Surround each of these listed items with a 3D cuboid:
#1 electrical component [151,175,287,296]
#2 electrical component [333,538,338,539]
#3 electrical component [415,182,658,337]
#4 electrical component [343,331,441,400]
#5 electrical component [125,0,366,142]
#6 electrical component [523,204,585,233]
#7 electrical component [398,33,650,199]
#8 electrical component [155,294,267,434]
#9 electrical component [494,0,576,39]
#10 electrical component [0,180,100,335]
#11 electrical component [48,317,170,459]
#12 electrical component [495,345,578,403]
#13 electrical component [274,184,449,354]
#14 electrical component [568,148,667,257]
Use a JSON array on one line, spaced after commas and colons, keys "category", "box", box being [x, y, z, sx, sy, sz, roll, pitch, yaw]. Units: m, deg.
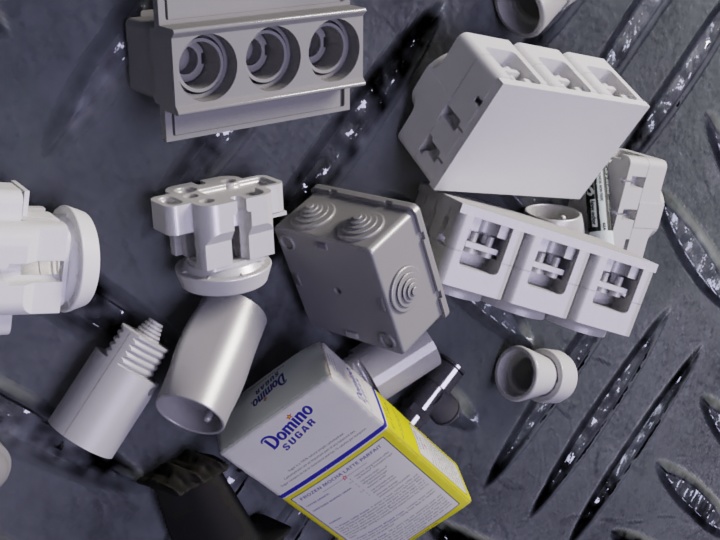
[{"category": "electrical component", "box": [-0.082, -0.020, 0.636, 0.078, 0.058, 0.057, -16, 115, -34]}, {"category": "electrical component", "box": [-0.002, 0.254, 0.821, 0.100, 0.048, 0.099, -43, 130, -17]}, {"category": "electrical component", "box": [0.112, -0.004, 0.744, 0.150, 0.089, 0.061, 16, 99, -18]}, {"category": "electrical component", "box": [0.012, 0.070, 0.757, 0.081, 0.043, 0.043, -32, 126, -12]}, {"category": "electrical component", "box": [-0.064, -0.123, 0.603, 0.121, 0.063, 0.078, -16, 117, -34]}, {"category": "electrical component", "box": [0.132, -0.005, 0.825, 0.079, 0.044, 0.077, -13, 116, -35]}, {"category": "electrical component", "box": [0.111, -0.105, 0.742, 0.150, 0.061, 0.089, 0, 135, -39]}, {"category": "electrical component", "box": [-0.092, 0.065, 0.663, 0.079, 0.043, 0.077, 108, 1, -56]}, {"category": "electrical component", "box": [0.131, -0.195, 0.748, 0.065, 0.044, 0.044, -37, 128, -28]}, {"category": "electrical component", "box": [-0.174, -0.006, 0.566, 0.057, 0.058, 0.078, -1, 108, -36]}, {"category": "electrical component", "box": [-0.142, 0.064, 0.631, 0.043, 0.043, 0.081, 37, 83, -42]}, {"category": "electrical component", "box": [0.143, 0.085, 0.872, 0.055, 0.045, 0.045, 9, 102, -42]}, {"category": "electrical component", "box": [0.000, 0.000, 0.684, 0.048, 0.100, 0.099, -43, 131, -32]}, {"category": "electrical component", "box": [0.205, -0.050, 0.862, 0.056, 0.050, 0.089, 0, 108, -39]}]
